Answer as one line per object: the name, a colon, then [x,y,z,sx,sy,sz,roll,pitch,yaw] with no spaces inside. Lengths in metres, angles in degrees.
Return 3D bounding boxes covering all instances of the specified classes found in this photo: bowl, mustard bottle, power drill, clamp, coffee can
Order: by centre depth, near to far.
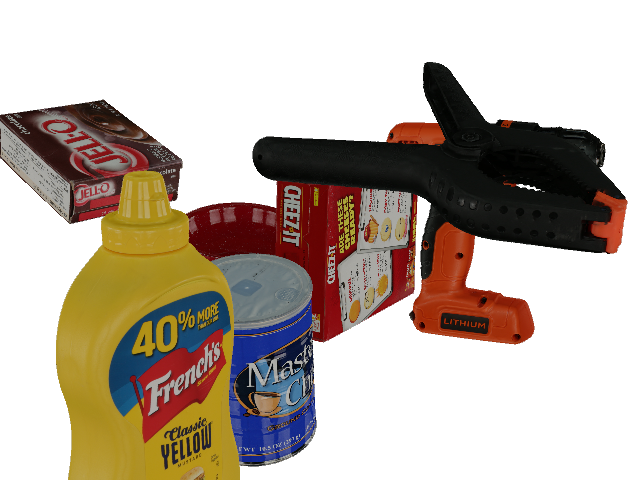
mustard bottle: [-0.082,0.061,0.518,0.058,0.192,0.096,13,20,39]
clamp: [0.074,-0.042,0.610,0.164,0.036,0.210,-25,39,-29]
coffee can: [-0.056,0.096,0.866,0.103,0.140,0.103,-1,30,1]
power drill: [0.146,-0.010,0.910,0.185,0.188,0.057,5,14,26]
bowl: [-0.099,0.010,1.315,0.162,0.055,0.162,3,26,-2]

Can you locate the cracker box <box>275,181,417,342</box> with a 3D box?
cracker box: [0.031,-0.002,1.140,0.072,0.164,0.213,9,15,29]

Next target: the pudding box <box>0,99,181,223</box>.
pudding box: [-0.168,-0.059,0.771,0.089,0.039,0.114,-15,37,-40]
